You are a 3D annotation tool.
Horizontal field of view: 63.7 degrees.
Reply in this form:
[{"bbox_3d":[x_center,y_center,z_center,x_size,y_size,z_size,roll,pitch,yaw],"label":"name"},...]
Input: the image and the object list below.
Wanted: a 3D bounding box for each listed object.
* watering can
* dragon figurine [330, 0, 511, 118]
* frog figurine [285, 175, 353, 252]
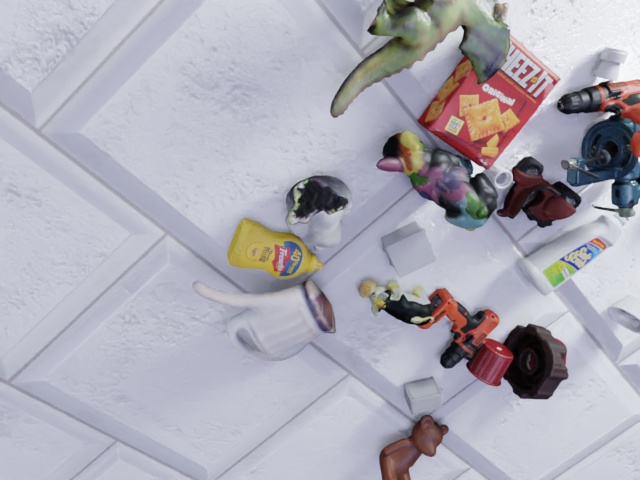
[{"bbox_3d":[-0.095,0.151,1.056,0.224,0.106,0.340,-25,138,4],"label":"watering can"},{"bbox_3d":[0.205,-0.342,0.847,0.242,0.124,0.404,25,110,-11],"label":"dragon figurine"},{"bbox_3d":[0.003,-0.051,1.009,0.137,0.124,0.157,-34,156,-2],"label":"frog figurine"}]
